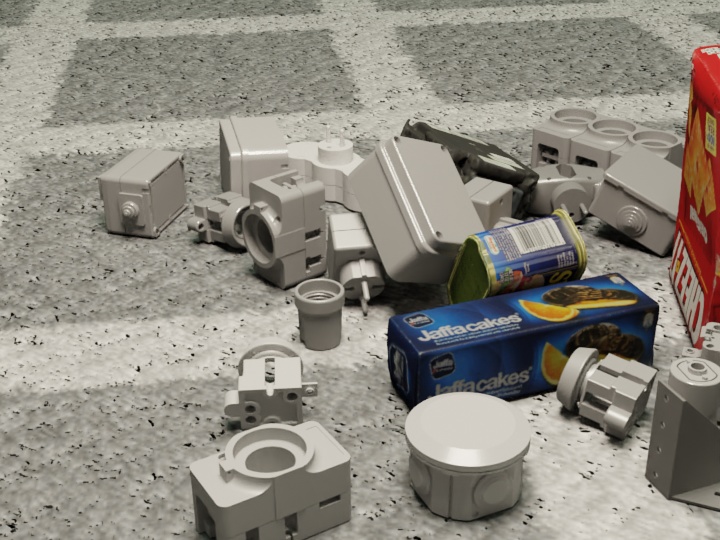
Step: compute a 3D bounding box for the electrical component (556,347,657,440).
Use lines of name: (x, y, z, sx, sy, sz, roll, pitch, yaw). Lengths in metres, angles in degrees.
electrical component: (0.174, 0.085, 0.767, 0.055, 0.048, 0.066, 23, 35, 25)

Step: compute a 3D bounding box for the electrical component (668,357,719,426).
electrical component: (0.224, 0.093, 0.727, 0.044, 0.065, 0.044, 0, 27, 0)

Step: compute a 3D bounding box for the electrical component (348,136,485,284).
electrical component: (0.050, -0.050, 0.898, 0.078, 0.057, 0.113, 4, 56, -45)

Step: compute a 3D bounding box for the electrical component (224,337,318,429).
electrical component: (-0.064, 0.081, 0.778, 0.066, 0.048, 0.055, -2, 35, -3)

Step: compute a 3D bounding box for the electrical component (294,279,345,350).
electrical component: (-0.032, 0.036, 0.863, 0.040, 0.046, 0.040, 0, 27, 0)

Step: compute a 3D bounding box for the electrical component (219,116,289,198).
electrical component: (-0.110, -0.106, 1.105, 0.057, 0.078, 0.113, -4, 28, -12)

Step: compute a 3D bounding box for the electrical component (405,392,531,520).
electrical component: (0.069, 0.118, 0.696, 0.080, 0.051, 0.080, 0, 27, 0)

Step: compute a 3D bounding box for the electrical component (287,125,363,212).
electrical component: (-0.025, -0.114, 1.122, 0.138, 0.073, 0.052, 21, 34, 35)

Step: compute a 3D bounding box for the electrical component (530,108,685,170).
electrical component: (0.268, -0.124, 1.147, 0.089, 0.061, 0.150, -24, 35, -37)

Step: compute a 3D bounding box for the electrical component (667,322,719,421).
electrical component: (0.263, 0.074, 0.765, 0.081, 0.063, 0.042, 10, 31, 18)

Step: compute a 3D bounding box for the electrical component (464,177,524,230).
electrical component: (0.122, -0.029, 0.944, 0.076, 0.083, 0.047, 17, 32, 30)

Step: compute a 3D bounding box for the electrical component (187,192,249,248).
electrical component: (-0.122, -0.047, 1.028, 0.066, 0.048, 0.055, -25, 28, -38)

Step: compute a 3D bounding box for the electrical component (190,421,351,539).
electrical component: (-0.054, 0.133, 0.665, 0.089, 0.055, 0.050, -16, 31, -27)

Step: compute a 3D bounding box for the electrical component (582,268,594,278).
electrical component: (0.186, 0.018, 0.907, 0.035, 0.035, 0.061, -7, 30, -12)

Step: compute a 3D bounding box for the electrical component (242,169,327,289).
electrical component: (-0.067, -0.035, 0.954, 0.056, 0.089, 0.050, -21, 34, -34)

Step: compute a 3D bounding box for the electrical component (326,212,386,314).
electrical component: (0.000, 0.000, 0.919, 0.047, 0.065, 0.076, -5, 55, -8)

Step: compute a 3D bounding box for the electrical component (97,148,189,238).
electrical component: (-0.218, -0.075, 1.063, 0.061, 0.061, 0.096, 7, 29, 15)

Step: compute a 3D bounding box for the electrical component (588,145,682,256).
electrical component: (0.277, -0.066, 1.026, 0.100, 0.048, 0.100, 34, 39, 17)

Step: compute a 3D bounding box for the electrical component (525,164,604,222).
electrical component: (0.207, -0.072, 1.069, 0.077, 0.043, 0.079, -2, 28, -2)
